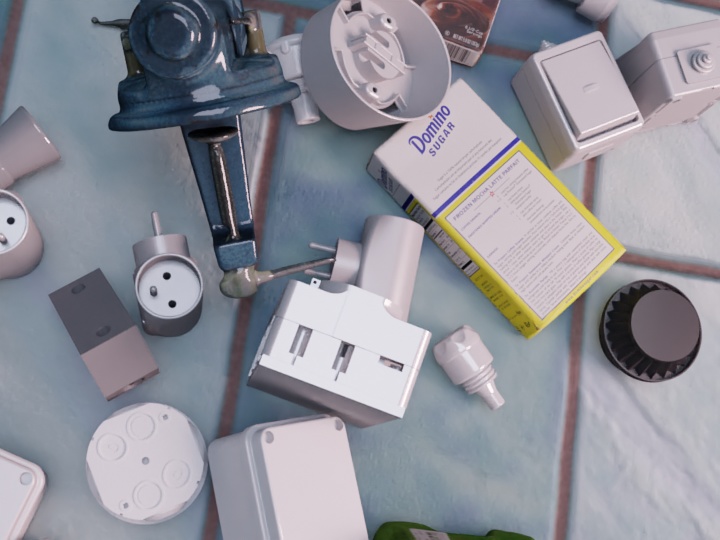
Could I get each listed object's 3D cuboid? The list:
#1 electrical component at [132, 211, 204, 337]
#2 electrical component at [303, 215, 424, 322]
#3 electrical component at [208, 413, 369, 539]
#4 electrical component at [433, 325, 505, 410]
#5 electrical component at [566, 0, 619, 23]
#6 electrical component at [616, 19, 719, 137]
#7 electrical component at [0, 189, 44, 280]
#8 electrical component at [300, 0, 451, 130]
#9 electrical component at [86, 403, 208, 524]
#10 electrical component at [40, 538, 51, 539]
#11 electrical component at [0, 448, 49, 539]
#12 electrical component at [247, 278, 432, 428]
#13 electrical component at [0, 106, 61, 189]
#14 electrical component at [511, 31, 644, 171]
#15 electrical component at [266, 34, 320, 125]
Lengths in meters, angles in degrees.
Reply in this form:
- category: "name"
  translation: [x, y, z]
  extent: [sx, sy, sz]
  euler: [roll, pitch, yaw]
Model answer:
- category: "electrical component"
  translation: [-0.131, 0.001, 0.720]
  extent: [0.043, 0.077, 0.079]
  euler: [-11, 80, -11]
- category: "electrical component"
  translation: [0.000, 0.000, 0.759]
  extent: [0.079, 0.044, 0.077]
  euler: [13, 76, -6]
- category: "electrical component"
  translation: [-0.044, 0.155, 0.696]
  extent: [0.078, 0.057, 0.113]
  euler: [-3, 76, -43]
- category: "electrical component"
  translation: [0.081, 0.071, 0.763]
  extent: [0.035, 0.035, 0.061]
  euler: [-35, 88, -15]
- category: "electrical component"
  translation: [0.175, -0.224, 0.837]
  extent: [0.055, 0.045, 0.045]
  euler: [29, 75, -3]
- category: "electrical component"
  translation: [0.236, -0.148, 0.804]
  extent: [0.062, 0.096, 0.061]
  euler: [-14, 80, -12]
- category: "electrical component"
  translation: [-0.251, -0.015, 0.704]
  extent: [0.079, 0.077, 0.043]
  euler: [-27, 84, -14]
- category: "electrical component"
  translation: [0.009, -0.148, 0.759]
  extent: [0.099, 0.064, 0.099]
  euler: [12, 73, -45]
- category: "electrical component"
  translation: [-0.140, 0.126, 0.705]
  extent: [0.080, 0.051, 0.080]
  euler: [2, 78, -9]
- category: "electrical component"
  translation: [-0.212, 0.217, 0.671]
  extent: [0.050, 0.055, 0.089]
  euler: [40, 75, 1]
- category: "electrical component"
  translation: [-0.264, 0.140, 0.678]
  extent: [0.113, 0.057, 0.078]
  euler: [25, 75, -4]
- category: "electrical component"
  translation: [-0.017, 0.054, 0.690]
  extent: [0.089, 0.150, 0.061]
  euler: [21, 77, -4]
- category: "electrical component"
  translation: [-0.245, -0.076, 0.737]
  extent: [0.065, 0.044, 0.044]
  euler: [-38, 86, -10]
- category: "electrical component"
  translation: [0.161, -0.133, 0.806]
  extent: [0.062, 0.061, 0.096]
  euler: [-22, 82, -13]
- category: "electrical component"
  translation: [-0.043, -0.138, 0.783]
  extent: [0.048, 0.048, 0.062]
  euler: [-10, 87, -12]
